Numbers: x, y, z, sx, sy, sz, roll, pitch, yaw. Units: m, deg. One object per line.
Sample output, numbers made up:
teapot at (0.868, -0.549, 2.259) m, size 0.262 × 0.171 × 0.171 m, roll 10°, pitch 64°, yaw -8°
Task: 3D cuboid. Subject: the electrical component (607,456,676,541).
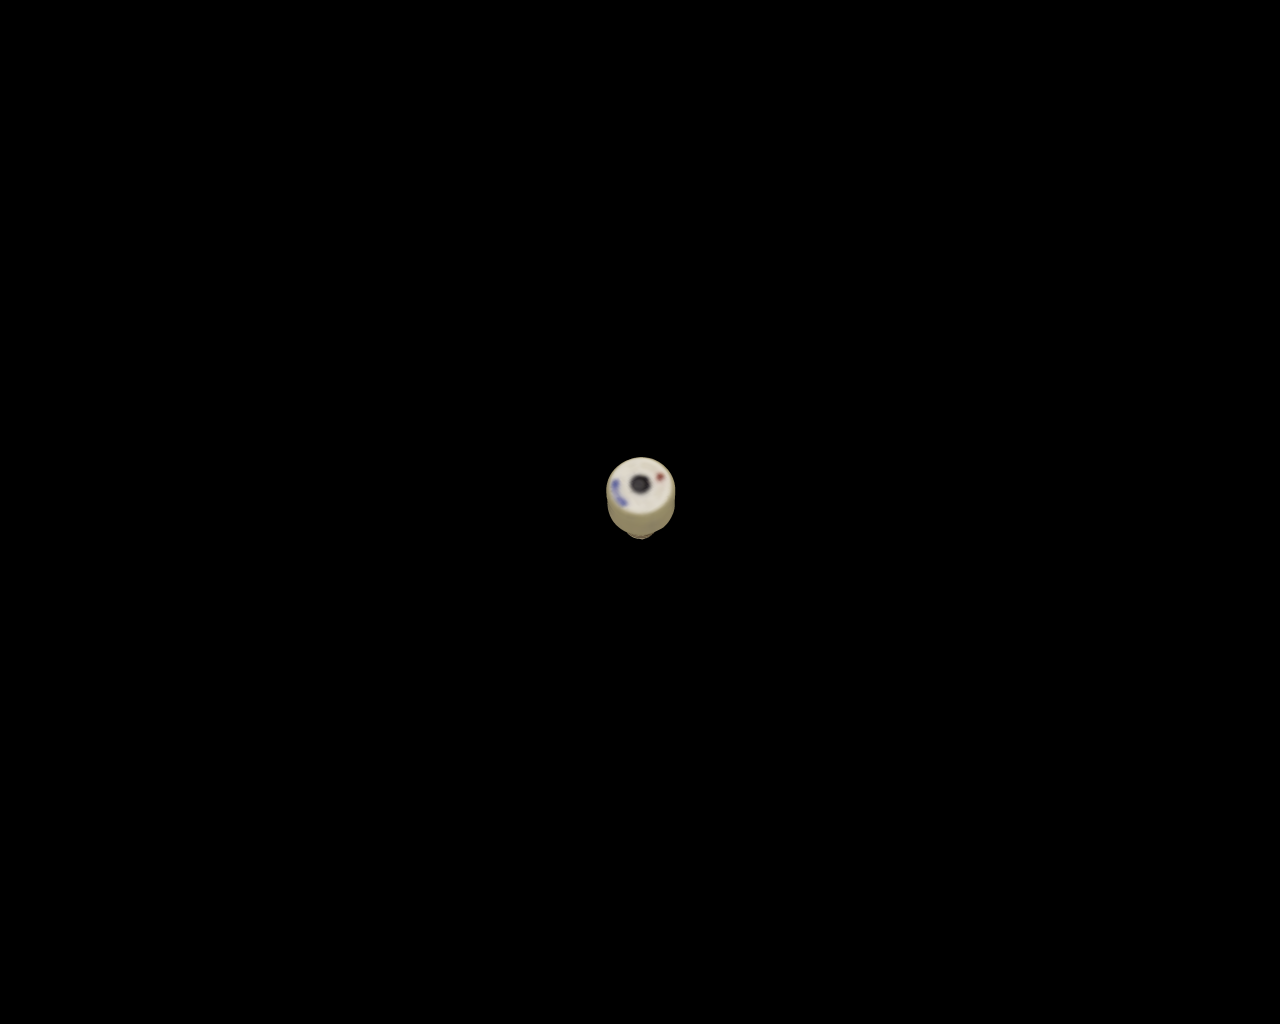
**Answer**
electrical component at (0.001, -0.003, 0.650) m, size 0.040 × 0.040 × 0.078 m, roll 0°, pitch -24°, yaw 0°
